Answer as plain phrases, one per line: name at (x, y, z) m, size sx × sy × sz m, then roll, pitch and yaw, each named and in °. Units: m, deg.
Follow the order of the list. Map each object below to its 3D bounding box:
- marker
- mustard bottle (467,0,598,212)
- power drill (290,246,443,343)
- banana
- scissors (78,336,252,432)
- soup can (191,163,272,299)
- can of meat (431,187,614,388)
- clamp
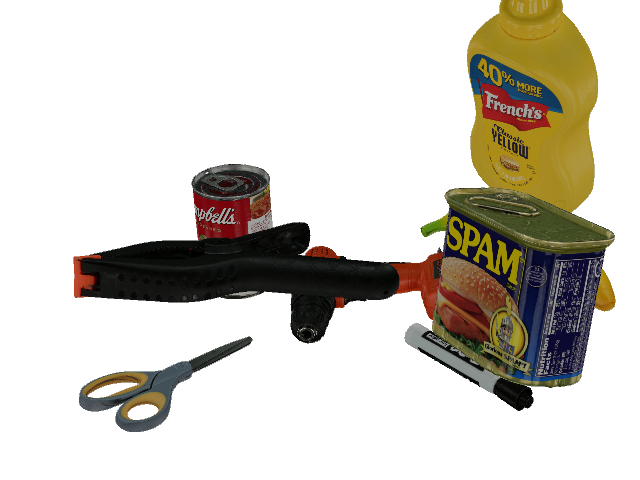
marker at (0.111, 0.095, 0.804) m, size 0.020 × 0.020 × 0.121 m, roll 0°, pitch 21°, yaw -42°
mustard bottle at (0.148, -0.106, 0.752) m, size 0.058 × 0.191 × 0.096 m, roll -40°, pitch 55°, yaw -22°
power drill at (0.060, 0.061, 1.237) m, size 0.187 × 0.057 × 0.184 m, roll 1°, pitch 28°, yaw 5°
banana at (0.197, 0.008, 1.018) m, size 0.198 × 0.069 × 0.037 m, roll 22°, pitch -26°, yaw 27°
scissors at (-0.135, 0.141, 1.050) m, size 0.201 × 0.016 × 0.096 m, roll -12°, pitch 32°, yaw -29°
soup can at (-0.076, -0.008, 0.945) m, size 0.068 × 0.102 × 0.068 m, roll -2°, pitch 28°, yaw 1°
can of meat at (0.107, 0.024, 0.592) m, size 0.057 × 0.084 × 0.102 m, roll -3°, pitch 19°, yaw -27°
clamp at (-0.061, 0.019, 0.735) m, size 0.209 × 0.036 × 0.165 m, roll -6°, pitch 13°, yaw -30°
